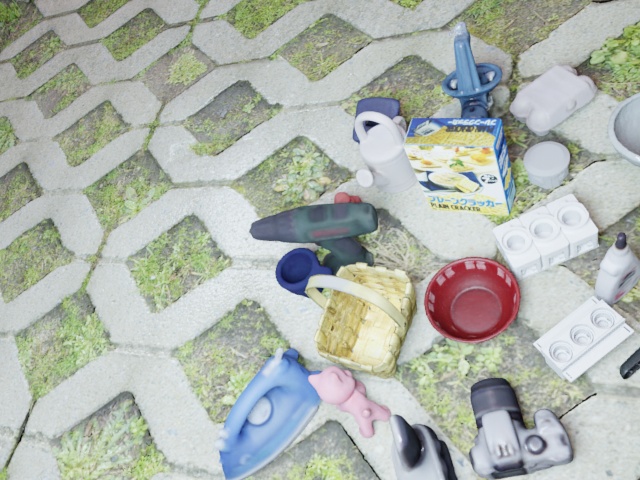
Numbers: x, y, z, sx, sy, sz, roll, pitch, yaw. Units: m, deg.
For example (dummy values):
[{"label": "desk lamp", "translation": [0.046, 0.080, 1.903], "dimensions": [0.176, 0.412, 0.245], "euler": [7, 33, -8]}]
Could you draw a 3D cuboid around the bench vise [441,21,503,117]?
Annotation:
[{"label": "bench vise", "translation": [0.307, -0.305, 1.126], "dimensions": [0.121, 0.220, 0.207], "euler": [-21, 53, 12]}]

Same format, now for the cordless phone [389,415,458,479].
[{"label": "cordless phone", "translation": [0.138, 0.335, 0.829], "dimensions": [0.094, 0.186, 0.147], "euler": [-26, 53, 9]}]

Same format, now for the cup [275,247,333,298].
[{"label": "cup", "translation": [-0.017, 0.075, 1.123], "dimensions": [0.117, 0.095, 0.092], "euler": [1, 61, 26]}]

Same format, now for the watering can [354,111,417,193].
[{"label": "watering can", "translation": [0.129, -0.180, 1.150], "dimensions": [0.100, 0.195, 0.173], "euler": [-7, 58, 22]}]

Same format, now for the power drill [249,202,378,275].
[{"label": "power drill", "translation": [0.010, 0.004, 1.082], "dimensions": [0.229, 0.209, 0.075], "euler": [-15, 55, 17]}]

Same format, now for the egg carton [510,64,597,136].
[{"label": "egg carton", "translation": [0.460, -0.277, 1.132], "dimensions": [0.150, 0.070, 0.107], "euler": [-37, 52, 0]}]

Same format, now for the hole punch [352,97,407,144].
[{"label": "hole punch", "translation": [0.129, -0.252, 1.261], "dimensions": [0.108, 0.091, 0.101], "euler": [7, 64, 29]}]

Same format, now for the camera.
[{"label": "camera", "translation": [0.284, 0.272, 0.852], "dimensions": [0.143, 0.101, 0.136], "euler": [-18, 54, 15]}]

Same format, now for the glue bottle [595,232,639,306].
[{"label": "glue bottle", "translation": [0.454, 0.037, 0.871], "dimensions": [0.078, 0.174, 0.037], "euler": [-44, 52, -5]}]

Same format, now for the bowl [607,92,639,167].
[{"label": "bowl", "translation": [0.596, -0.182, 1.004], "dimensions": [0.167, 0.075, 0.167], "euler": [-12, 56, 19]}]

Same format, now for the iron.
[{"label": "iron", "translation": [-0.110, 0.303, 0.995], "dimensions": [0.118, 0.142, 0.258], "euler": [29, 76, 36]}]

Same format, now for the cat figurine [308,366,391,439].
[{"label": "cat figurine", "translation": [0.045, 0.262, 0.962], "dimensions": [0.067, 0.118, 0.127], "euler": [-48, 52, -8]}]

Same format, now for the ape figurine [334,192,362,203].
[{"label": "ape figurine", "translation": [0.055, -0.064, 1.178], "dimensions": [0.075, 0.092, 0.078], "euler": [30, 76, 36]}]
